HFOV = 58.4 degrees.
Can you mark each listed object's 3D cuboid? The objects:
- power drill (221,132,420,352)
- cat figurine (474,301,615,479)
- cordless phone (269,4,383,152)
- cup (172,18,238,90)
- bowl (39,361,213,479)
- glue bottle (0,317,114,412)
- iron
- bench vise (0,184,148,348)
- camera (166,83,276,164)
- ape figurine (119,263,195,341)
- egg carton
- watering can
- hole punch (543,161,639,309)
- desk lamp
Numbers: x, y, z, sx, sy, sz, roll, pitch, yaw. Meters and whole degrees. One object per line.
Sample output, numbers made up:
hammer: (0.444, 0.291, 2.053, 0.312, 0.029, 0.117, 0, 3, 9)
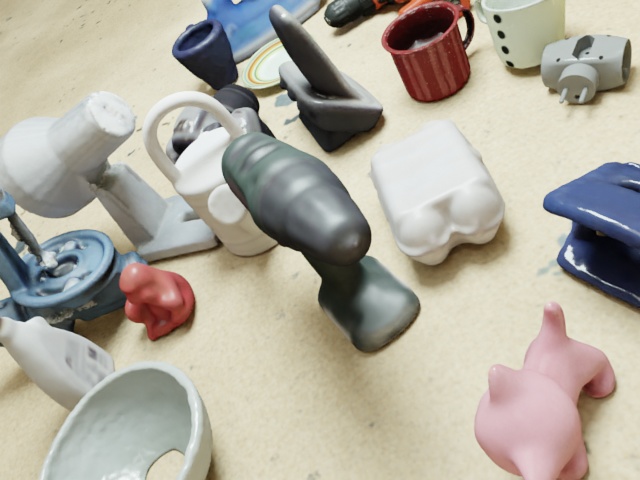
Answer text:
power drill: (0.004, 0.002, 0.473, 0.075, 0.209, 0.228, -41, 43, -6)
cat figurine: (0.140, 0.101, 0.369, 0.067, 0.118, 0.128, 8, 58, 36)
cordless phone: (-0.011, -0.213, 0.687, 0.094, 0.186, 0.147, -37, 43, -1)
cup: (-0.181, -0.299, 0.932, 0.091, 0.095, 0.117, -35, 43, 1)
bowl: (-0.156, 0.196, 0.502, 0.167, 0.075, 0.167, -17, 46, 19)
glue bottle: (-0.277, 0.114, 0.577, 0.037, 0.174, 0.078, -29, 44, 7)
iron: (-0.111, -0.412, 0.953, 0.258, 0.142, 0.118, -39, 43, -4)
bench vise: (-0.325, 0.046, 0.631, 0.207, 0.220, 0.121, -47, 44, -12)
camera: (-0.124, -0.152, 0.766, 0.142, 0.101, 0.137, 0, 54, 32)
ape figurine: (-0.183, 0.059, 0.625, 0.077, 0.092, 0.076, 8, 58, 37)
egg carton: (0.110, -0.049, 0.553, 0.107, 0.070, 0.150, -26, 44, 10)
watering can: (-0.107, -0.074, 0.618, 0.101, 0.195, 0.172, -48, 45, -13)
hole punch: (0.237, -0.019, 0.432, 0.101, 0.091, 0.108, -46, 44, -11)
desk lamp: (-0.247, -0.075, 0.693, 0.202, 0.214, 0.118, -12, 48, 24)
